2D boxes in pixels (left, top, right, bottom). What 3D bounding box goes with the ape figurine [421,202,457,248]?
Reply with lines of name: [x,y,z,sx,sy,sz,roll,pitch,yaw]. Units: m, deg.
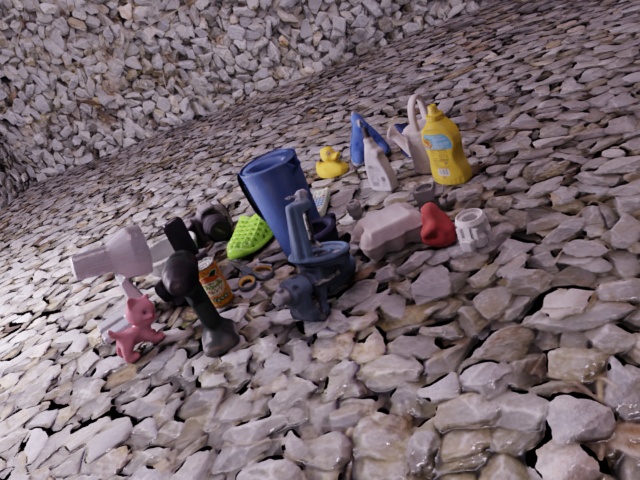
ape figurine: [0.225,-0.034,1.124,0.078,0.092,0.076,-33,27,-18]

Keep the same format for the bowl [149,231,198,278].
bowl: [-0.389,0.050,1.513,0.167,0.075,0.167,-19,26,10]

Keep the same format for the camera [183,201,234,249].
camera: [-0.312,-0.042,1.595,0.143,0.101,0.136,-30,26,-13]

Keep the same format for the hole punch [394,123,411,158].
hole punch: [0.266,-0.295,1.597,0.101,0.091,0.108,-24,25,1]

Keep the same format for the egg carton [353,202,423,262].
egg carton: [0.145,-0.020,1.194,0.150,0.069,0.107,-26,25,-5]

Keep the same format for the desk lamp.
desk lamp: [-0.463,0.094,1.327,0.203,0.214,0.117,-34,27,-21]

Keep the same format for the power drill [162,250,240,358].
power drill: [-0.234,0.115,1.094,0.075,0.209,0.229,-27,25,-7]

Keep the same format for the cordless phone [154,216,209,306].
cordless phone: [-0.342,0.047,1.347,0.148,0.185,0.093,-38,29,-27]

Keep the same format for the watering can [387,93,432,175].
watering can: [0.252,-0.270,1.440,0.172,0.194,0.101,-16,27,17]

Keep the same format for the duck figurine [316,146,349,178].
duck figurine: [0.027,-0.235,1.694,0.104,0.086,0.078,-1,34,40]

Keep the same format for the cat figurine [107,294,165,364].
cat figurine: [-0.394,0.177,1.220,0.067,0.118,0.128,5,38,46]

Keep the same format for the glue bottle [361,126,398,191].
glue bottle: [0.139,-0.204,1.435,0.037,0.173,0.077,-39,29,-29]

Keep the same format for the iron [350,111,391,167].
iron: [0.124,-0.320,1.710,0.118,0.142,0.258,-22,25,4]

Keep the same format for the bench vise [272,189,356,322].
bench vise: [-0.018,0.030,1.061,0.121,0.220,0.207,-11,28,25]

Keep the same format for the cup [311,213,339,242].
cup: [0.011,0.004,1.231,0.091,0.095,0.118,-2,33,38]
